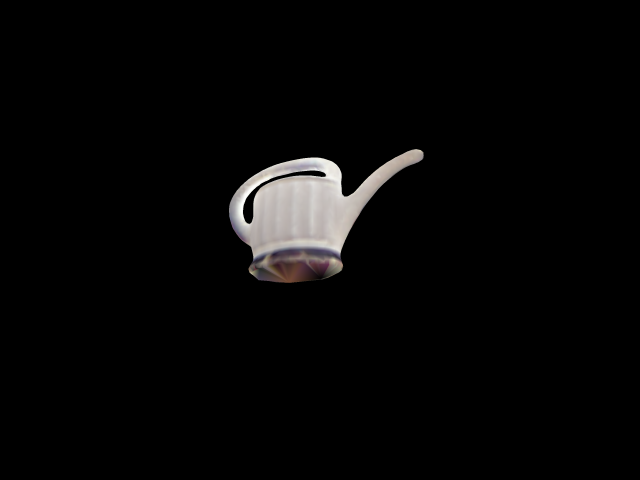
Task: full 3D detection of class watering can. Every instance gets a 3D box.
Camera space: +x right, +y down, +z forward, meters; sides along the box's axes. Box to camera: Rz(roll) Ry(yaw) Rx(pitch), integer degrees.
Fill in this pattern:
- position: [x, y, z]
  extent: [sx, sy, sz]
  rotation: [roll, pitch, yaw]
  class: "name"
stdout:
- position: [0.003, -0.043, 0.850]
  extent: [0.347, 0.228, 0.102]
  rotation: [-8, -25, 18]
  class: "watering can"
